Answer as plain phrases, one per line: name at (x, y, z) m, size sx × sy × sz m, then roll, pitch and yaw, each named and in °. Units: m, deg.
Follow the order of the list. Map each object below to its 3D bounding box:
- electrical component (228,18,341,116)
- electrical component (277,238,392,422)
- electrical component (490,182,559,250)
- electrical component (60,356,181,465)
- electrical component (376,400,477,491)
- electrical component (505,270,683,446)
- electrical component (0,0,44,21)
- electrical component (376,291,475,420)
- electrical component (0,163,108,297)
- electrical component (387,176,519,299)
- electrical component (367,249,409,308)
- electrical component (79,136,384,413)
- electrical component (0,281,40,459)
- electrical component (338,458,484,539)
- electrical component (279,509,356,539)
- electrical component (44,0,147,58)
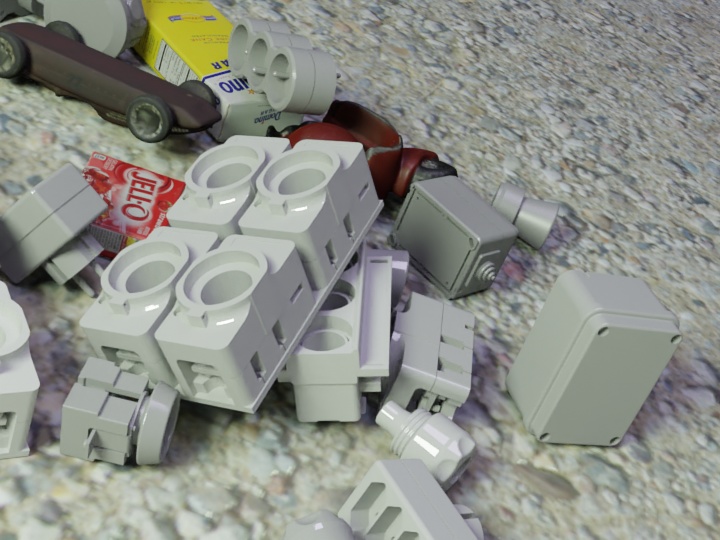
electrical component at (-0.052, -0.170, 0.903) m, size 0.074 × 0.052 × 0.138 m, roll 2°, pitch 26°, yaw -31°
electrical component at (-0.019, 0.039, 0.705) m, size 0.079 × 0.063 × 0.121 m, roll -1°, pitch 35°, yaw 4°
electrical component at (0.143, -0.048, 0.953) m, size 0.055 × 0.045 × 0.045 m, roll 24°, pitch 33°, yaw 2°
electrical component at (-0.133, 0.082, 0.605) m, size 0.055 × 0.048 × 0.066 m, roll 14°, pitch 34°, yaw -1°
electrical component at (0.039, 0.107, 0.673) m, size 0.062 × 0.043 × 0.043 m, roll 36°, pitch 35°, yaw 20°
electrical component at (0.160, 0.063, 0.744) m, size 0.078 × 0.113 × 0.057 m, roll 7°, pitch 34°, yaw -23°
electrical component at (-0.298, -0.254, 0.971) m, size 0.074 × 0.052 × 0.138 m, roll 31°, pitch 34°, yaw 12°
electrical component at (0.041, 0.062, 0.731) m, size 0.056 × 0.050 × 0.089 m, roll 20°, pitch 34°, yaw -5°
electrical component at (-0.193, -0.016, 0.696) m, size 0.076 × 0.066 × 0.047 m, roll 50°, pitch 32°, yaw -11°
electrical component at (0.081, -0.024, 0.866) m, size 0.061 × 0.061 × 0.096 m, roll -14°, pitch 48°, yaw -43°
electrical component at (0.000, 0.000, 0.804) m, size 0.065 × 0.044 × 0.044 m, roll 13°, pitch 34°, yaw -6°
electrical component at (-0.075, -0.009, 0.666) m, size 0.105 × 0.060 × 0.186 m, roll 7°, pitch 45°, yaw 27°
electrical component at (-0.256, 0.021, 0.603) m, size 0.105 × 0.060 × 0.186 m, roll -2°, pitch 41°, yaw -33°
electrical component at (0.044, 0.153, 0.610) m, size 0.076 × 0.047 × 0.083 m, roll 8°, pitch 34°, yaw -44°
electrical component at (-0.016, 0.161, 0.564) m, size 0.043 × 0.043 × 0.062 m, roll 1°, pitch 40°, yaw -30°
electrical component at (-0.231, -0.223, 0.945) m, size 0.080 × 0.080 × 0.051 m, roll 27°, pitch 28°, yaw 6°
